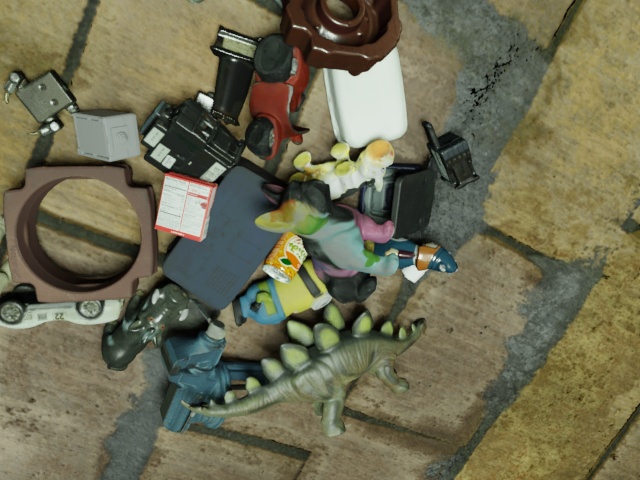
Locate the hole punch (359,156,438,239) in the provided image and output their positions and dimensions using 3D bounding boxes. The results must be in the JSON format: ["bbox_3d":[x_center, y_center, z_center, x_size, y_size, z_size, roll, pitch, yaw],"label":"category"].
[{"bbox_3d":[0.130,-0.071,0.900,0.116,0.092,0.142,-15,115,-42],"label":"hole punch"}]

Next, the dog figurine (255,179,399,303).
[{"bbox_3d":[-0.002,-0.002,0.815,0.219,0.108,0.191,22,137,-16],"label":"dog figurine"}]

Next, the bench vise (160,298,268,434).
[{"bbox_3d":[-0.169,0.237,0.945,0.240,0.129,0.223,12,99,-36],"label":"bench vise"}]

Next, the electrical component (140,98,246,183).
[{"bbox_3d":[-0.194,-0.140,0.790,0.134,0.058,0.115,37,136,-24],"label":"electrical component"}]

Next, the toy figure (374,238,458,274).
[{"bbox_3d":[0.158,0.026,0.918,0.155,0.064,0.057,6,120,19],"label":"toy figure"}]

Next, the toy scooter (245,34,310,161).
[{"bbox_3d":[-0.052,-0.204,0.800,0.075,0.135,0.183,12,92,25],"label":"toy scooter"}]

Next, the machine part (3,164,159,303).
[{"bbox_3d":[-0.350,-0.013,0.807,0.201,0.087,0.201,-2,101,-10],"label":"machine part"}]

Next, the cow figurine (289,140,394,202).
[{"bbox_3d":[0.044,-0.100,0.842,0.167,0.068,0.098,-10,147,23],"label":"cow figurine"}]

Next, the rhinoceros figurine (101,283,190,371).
[{"bbox_3d":[-0.290,0.136,0.881,0.190,0.112,0.073,-41,111,16],"label":"rhinoceros figurine"}]

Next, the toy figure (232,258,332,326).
[{"bbox_3d":[-0.063,0.092,0.923,0.180,0.082,0.089,-15,115,-2],"label":"toy figure"}]

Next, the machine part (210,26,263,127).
[{"bbox_3d":[-0.129,-0.239,0.793,0.084,0.039,0.138,9,91,-25],"label":"machine part"}]

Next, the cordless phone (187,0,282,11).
[{"bbox_3d":[-0.112,-0.362,0.745,0.146,0.089,0.184,-45,131,7],"label":"cordless phone"}]

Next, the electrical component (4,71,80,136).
[{"bbox_3d":[-0.396,-0.196,0.766,0.078,0.045,0.102,-25,114,1],"label":"electrical component"}]

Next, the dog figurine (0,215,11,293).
[{"bbox_3d":[-0.518,0.054,0.763,0.121,0.191,0.172,-3,113,-9],"label":"dog figurine"}]

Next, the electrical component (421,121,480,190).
[{"bbox_3d":[0.211,-0.148,0.884,0.048,0.075,0.119,-27,110,1],"label":"electrical component"}]

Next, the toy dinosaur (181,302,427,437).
[{"bbox_3d":[0.004,0.225,0.932,0.471,0.105,0.198,-23,104,-25],"label":"toy dinosaur"}]

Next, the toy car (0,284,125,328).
[{"bbox_3d":[-0.420,0.105,0.863,0.202,0.074,0.056,-3,111,-10],"label":"toy car"}]

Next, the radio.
[{"bbox_3d":[-0.145,-0.012,0.871,0.131,0.073,0.229,34,100,-20],"label":"radio"}]

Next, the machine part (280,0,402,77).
[{"bbox_3d":[0.027,-0.313,0.736,0.179,0.056,0.179,3,79,-18],"label":"machine part"}]

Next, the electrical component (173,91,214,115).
[{"bbox_3d":[-0.177,-0.195,0.820,0.094,0.021,0.063,23,105,-17],"label":"electrical component"}]
